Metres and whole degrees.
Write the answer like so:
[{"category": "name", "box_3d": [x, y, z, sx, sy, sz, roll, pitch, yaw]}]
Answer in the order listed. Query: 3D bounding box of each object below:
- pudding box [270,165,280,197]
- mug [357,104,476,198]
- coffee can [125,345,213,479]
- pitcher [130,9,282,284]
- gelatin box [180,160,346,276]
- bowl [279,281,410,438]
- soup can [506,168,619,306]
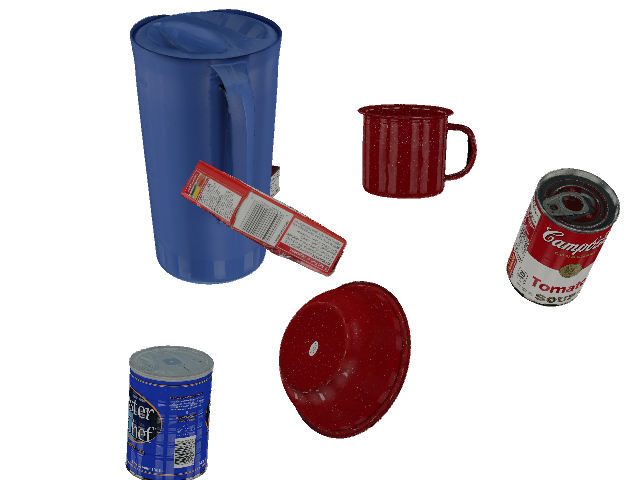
[{"category": "pudding box", "box_3d": [-0.109, -0.061, 1.267, 0.090, 0.039, 0.113, 11, 31, 18]}, {"category": "mug", "box_3d": [0.094, -0.087, 1.047, 0.117, 0.081, 0.093, 2, 14, 6]}, {"category": "coffee can", "box_3d": [-0.187, 0.213, 1.317, 0.103, 0.140, 0.103, 4, 15, -1]}, {"category": "pitcher", "box_3d": [-0.100, -0.080, 0.983, 0.145, 0.243, 0.149, 13, 32, 18]}, {"category": "gelatin box", "box_3d": [-0.037, -0.014, 0.695, 0.089, 0.030, 0.073, 28, 2, -38]}, {"category": "bowl", "box_3d": [0.010, 0.111, 1.055, 0.162, 0.162, 0.055, 0, -17, 45]}, {"category": "soup can", "box_3d": [0.199, -0.001, 0.887, 0.068, 0.068, 0.102, 0, -40, -9]}]
